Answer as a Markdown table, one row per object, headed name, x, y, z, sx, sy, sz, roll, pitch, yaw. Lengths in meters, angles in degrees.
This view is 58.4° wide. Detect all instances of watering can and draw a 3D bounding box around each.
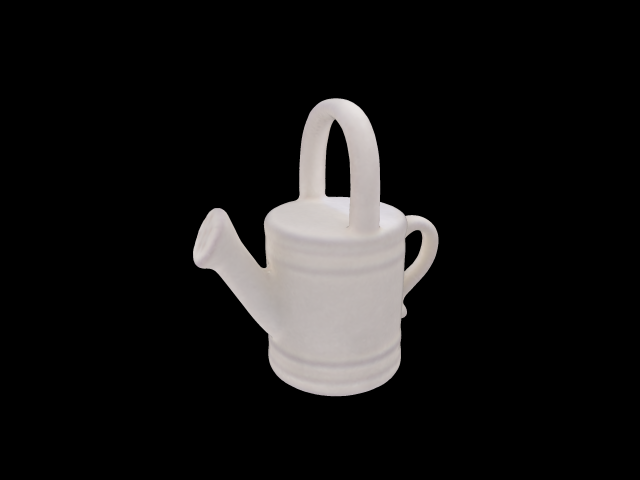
| name | x | y | z | sx | sy | sz | roll | pitch | yaw |
| --- | --- | --- | --- | --- | --- | --- | --- | --- | --- |
| watering can | 0.005 | 0.002 | 0.398 | 0.173 | 0.194 | 0.100 | -19 | 27 | -41 |
